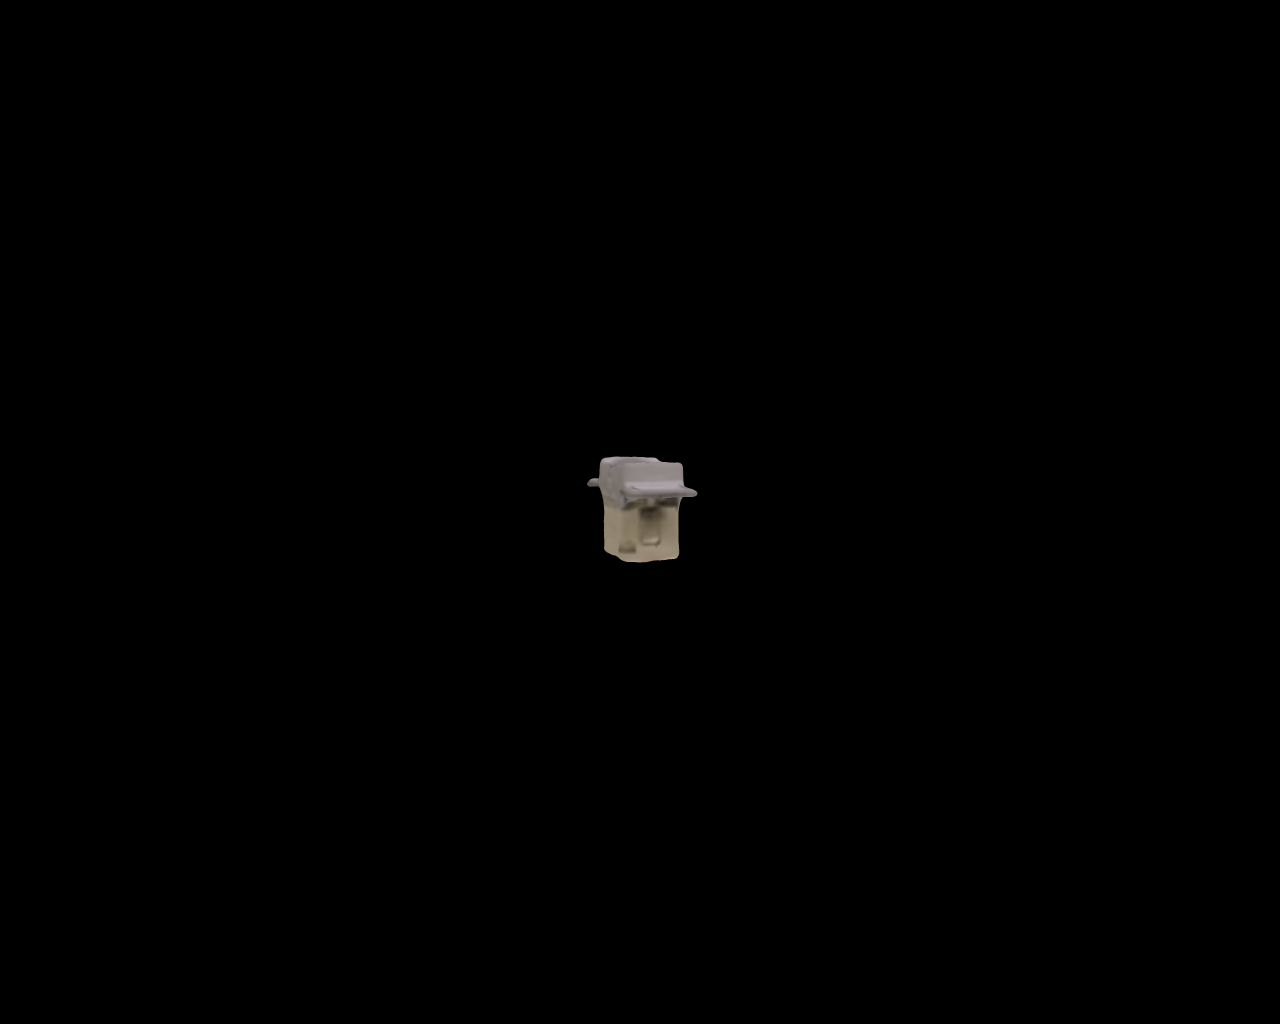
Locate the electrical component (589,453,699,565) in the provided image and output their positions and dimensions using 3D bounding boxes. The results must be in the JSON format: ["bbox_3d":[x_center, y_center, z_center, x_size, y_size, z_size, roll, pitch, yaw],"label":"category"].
[{"bbox_3d":[0.001,-0.003,0.650,0.042,0.063,0.081,-3,8,-19],"label":"electrical component"}]
